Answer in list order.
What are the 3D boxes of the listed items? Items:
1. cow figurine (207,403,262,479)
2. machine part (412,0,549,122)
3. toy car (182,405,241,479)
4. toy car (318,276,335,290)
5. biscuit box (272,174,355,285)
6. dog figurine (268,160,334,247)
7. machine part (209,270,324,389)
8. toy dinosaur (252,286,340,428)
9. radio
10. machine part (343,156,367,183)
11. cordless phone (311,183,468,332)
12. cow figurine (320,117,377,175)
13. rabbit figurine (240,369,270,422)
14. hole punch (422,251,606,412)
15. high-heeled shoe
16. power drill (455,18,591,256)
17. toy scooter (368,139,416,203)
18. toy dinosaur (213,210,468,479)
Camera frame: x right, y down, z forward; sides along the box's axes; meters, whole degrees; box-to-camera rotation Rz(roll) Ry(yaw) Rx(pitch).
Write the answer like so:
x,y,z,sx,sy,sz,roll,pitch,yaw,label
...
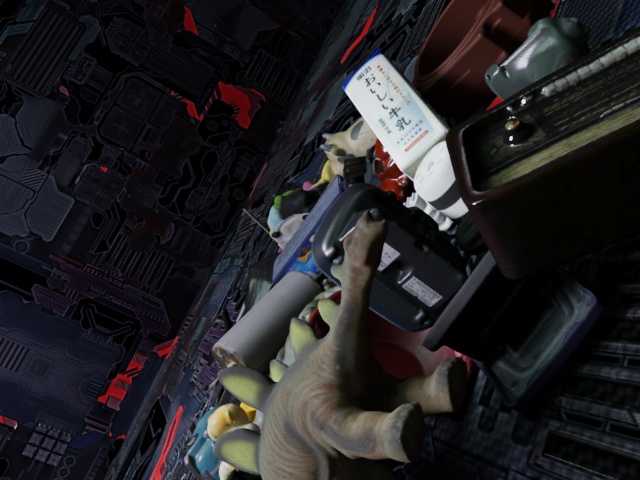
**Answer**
x,y,z,sx,sy,sz,roll,pitch,yaw,label
-0.050,0.246,0.574,0.068,0.167,0.098,-53,16,13,cow figurine
0.225,-0.290,0.779,0.201,0.087,0.201,-40,25,54,machine part
-0.152,0.335,0.901,0.103,0.109,0.162,-34,11,13,toy car
0.038,0.043,0.855,0.202,0.056,0.073,-22,44,63,toy car
-0.002,-0.003,0.837,0.202,0.059,0.063,-52,23,30,biscuit box
-0.013,-0.070,0.994,0.108,0.191,0.219,-44,35,29,dog figurine
-0.069,0.122,0.765,0.243,0.079,0.079,-45,4,-35,machine part
-0.002,0.154,0.697,0.404,0.131,0.192,-59,2,26,toy dinosaur
0.201,-0.075,0.342,0.230,0.073,0.131,-25,27,18,radio
0.065,-0.068,0.882,0.084,0.039,0.138,-73,-23,-49,machine part
0.078,-0.009,0.549,0.088,0.146,0.184,-49,10,29,cordless phone
0.086,-0.184,0.960,0.195,0.127,0.085,-49,16,31,cow figurine
-0.077,0.240,0.832,0.162,0.122,0.173,-106,31,-56,rabbit figurine
0.154,0.060,0.434,0.142,0.092,0.116,-61,-15,13,hole punch
-0.095,0.128,0.960,0.086,0.145,0.249,7,33,35,high-heeled shoe
0.212,-0.114,0.528,0.232,0.086,0.207,-46,18,41,power drill
0.131,-0.124,0.813,0.135,0.075,0.184,-47,24,43,toy scooter
0.006,0.201,0.435,0.199,0.105,0.470,19,113,40,toy dinosaur
